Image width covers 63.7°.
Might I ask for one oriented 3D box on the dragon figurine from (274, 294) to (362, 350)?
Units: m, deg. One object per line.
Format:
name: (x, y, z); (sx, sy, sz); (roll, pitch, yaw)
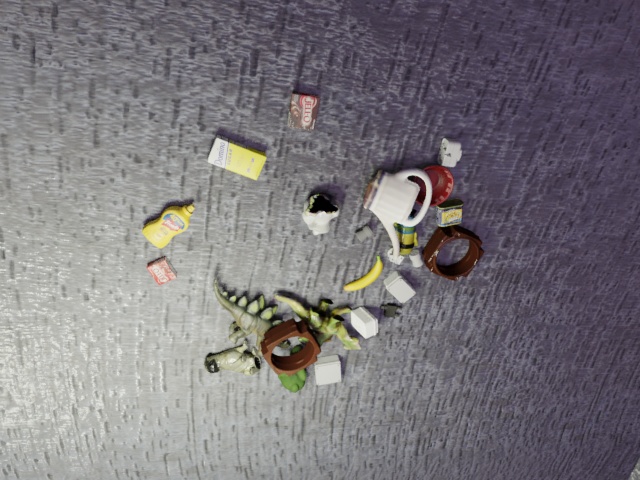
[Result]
dragon figurine: (-0.016, 0.349, 2.058); (0.410, 0.125, 0.238); (18, 121, -7)

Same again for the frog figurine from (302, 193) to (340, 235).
frog figurine: (0.006, -0.093, 1.845); (0.138, 0.125, 0.156); (-23, 156, -7)

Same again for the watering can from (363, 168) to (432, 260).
watering can: (0.257, -0.108, 1.833); (0.224, 0.105, 0.342); (24, 112, 4)
